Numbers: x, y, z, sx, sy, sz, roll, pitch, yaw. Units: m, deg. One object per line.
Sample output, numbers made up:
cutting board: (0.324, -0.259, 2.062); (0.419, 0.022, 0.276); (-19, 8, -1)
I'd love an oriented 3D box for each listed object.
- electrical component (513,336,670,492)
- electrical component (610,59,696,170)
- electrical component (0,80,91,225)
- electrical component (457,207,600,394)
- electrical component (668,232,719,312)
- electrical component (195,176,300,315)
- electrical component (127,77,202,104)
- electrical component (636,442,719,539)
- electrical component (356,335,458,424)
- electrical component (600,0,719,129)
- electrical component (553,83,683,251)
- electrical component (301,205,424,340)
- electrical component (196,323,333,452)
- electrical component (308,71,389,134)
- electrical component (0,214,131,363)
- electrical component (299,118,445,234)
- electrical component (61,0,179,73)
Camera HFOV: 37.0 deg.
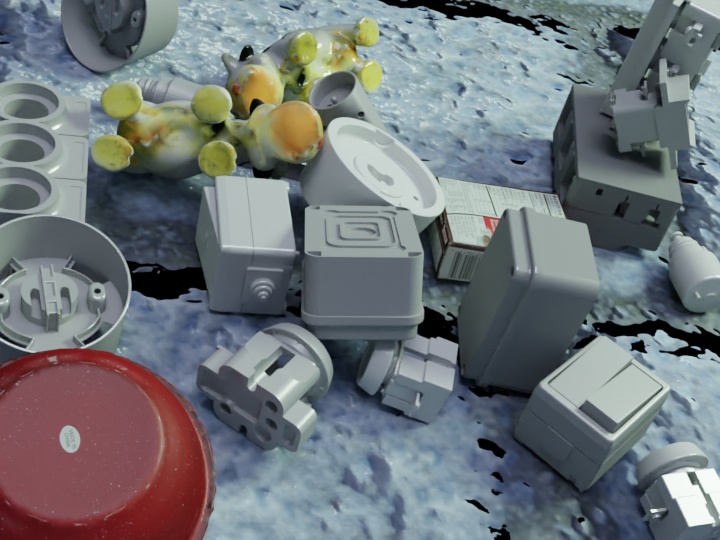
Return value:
electrical component: (0.160, 0.089, 0.719); (0.062, 0.061, 0.096); (39, 45, 24)
electrical component: (0.239, -0.125, 0.880); (0.064, 0.081, 0.042); (-6, 35, 18)
electrical component: (-0.239, -0.065, 0.757); (0.089, 0.061, 0.150); (3, 42, -15)
electrical component: (0.112, 0.022, 0.739); (0.057, 0.113, 0.078); (12, 41, -9)
electrical component: (0.271, -0.001, 0.873); (0.040, 0.040, 0.078); (3, 42, -15)
electrical component: (-0.081, -0.014, 0.752); (0.061, 0.061, 0.096); (4, 42, -15)
electrical component: (-0.156, -0.139, 0.885); (0.078, 0.040, 0.040); (19, 41, 2)
electrical component: (0.207, 0.144, 0.686); (0.066, 0.048, 0.055); (-3, 52, -21)
electrical component: (0.031, 0.066, 0.714); (0.055, 0.048, 0.066); (21, 40, -6)
electrical component: (0.262, -0.178, 0.908); (0.063, 0.121, 0.078); (30, 42, 12)
electrical component: (0.219, -0.089, 0.937); (0.089, 0.061, 0.150); (14, 40, -3)
electrical component: (0.000, 0.000, 0.720); (0.078, 0.057, 0.113); (0, 20, -3)
electrical component: (-0.054, 0.070, 0.672); (0.078, 0.058, 0.057); (31, 45, 16)
electrical component: (-0.023, -0.114, 0.883); (0.079, 0.077, 0.044); (-19, 45, 16)
electrical component: (-0.195, 0.021, 0.673); (0.099, 0.064, 0.099); (9, 41, -8)
electrical component: (0.004, -0.058, 0.825); (0.108, 0.060, 0.108); (29, 30, -19)
electrical component: (-0.207, -0.225, 0.925); (0.099, 0.099, 0.064); (35, 38, 20)
